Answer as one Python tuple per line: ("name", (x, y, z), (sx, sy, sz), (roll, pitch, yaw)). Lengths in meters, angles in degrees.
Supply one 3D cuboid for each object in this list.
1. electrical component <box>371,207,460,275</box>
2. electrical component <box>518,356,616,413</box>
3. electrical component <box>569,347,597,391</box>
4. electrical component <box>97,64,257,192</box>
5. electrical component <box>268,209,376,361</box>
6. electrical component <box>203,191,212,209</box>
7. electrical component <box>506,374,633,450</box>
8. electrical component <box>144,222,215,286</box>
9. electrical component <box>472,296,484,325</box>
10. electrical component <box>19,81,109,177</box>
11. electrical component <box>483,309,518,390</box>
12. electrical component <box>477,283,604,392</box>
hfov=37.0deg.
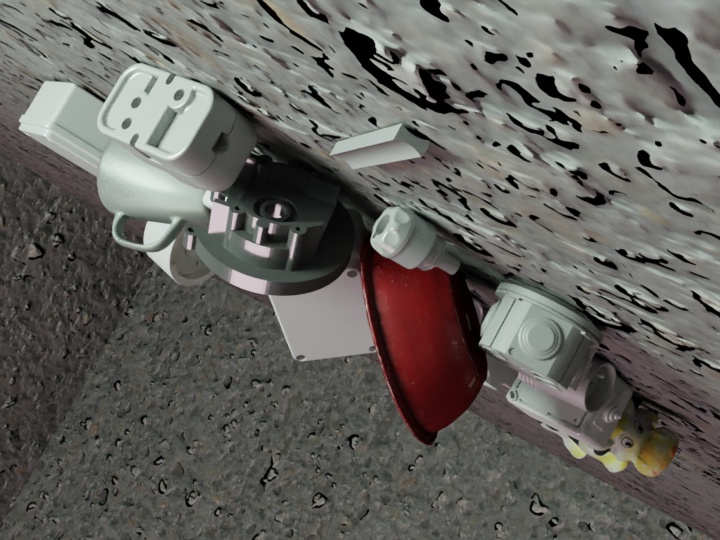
("electrical component", (0.039, -0.016, 0.707), (0.061, 0.035, 0.035), (29, 174, -23))
("electrical component", (0.165, 0.082, 0.887), (0.081, 0.043, 0.043), (24, 172, 42))
("electrical component", (0.142, 0.060, 0.822), (0.081, 0.042, 0.064), (26, 175, 33))
("electrical component", (-0.117, -0.091, 0.706), (0.095, 0.053, 0.059), (24, 172, 38))
("electrical component", (-0.027, 0.014, 0.823), (0.078, 0.057, 0.113), (-8, 140, 7))
("electrical component", (-0.072, -0.050, 0.849), (0.089, 0.050, 0.056), (33, 172, -34))
("electrical component", (0.188, 0.111, 0.928), (0.096, 0.061, 0.061), (24, 172, 42))
("electrical component", (-0.191, -0.044, 1.194), (0.060, 0.108, 0.108), (33, 176, 27))
("electrical component", (0.077, 0.035, 0.924), (0.046, 0.040, 0.040), (30, 176, 45))
("electrical component", (-0.253, -0.127, 1.016), (0.109, 0.056, 0.109), (33, 173, -31))
("electrical component", (0.113, 0.070, 0.969), (0.050, 0.055, 0.089), (25, 172, 36))
("electrical component", (0.123, 0.046, 0.746), (0.080, 0.051, 0.080), (29, 174, 3))
